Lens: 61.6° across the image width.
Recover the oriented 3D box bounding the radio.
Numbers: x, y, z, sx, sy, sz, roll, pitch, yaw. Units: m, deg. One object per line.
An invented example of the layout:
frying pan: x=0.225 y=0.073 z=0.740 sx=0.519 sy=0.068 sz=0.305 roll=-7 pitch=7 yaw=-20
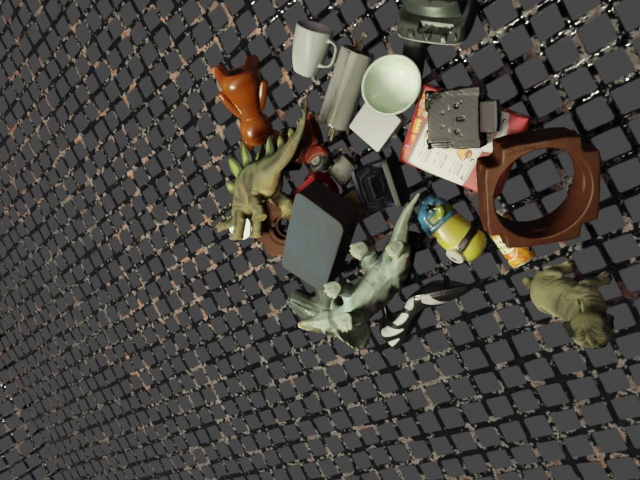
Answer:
radio: x=-0.002 y=-0.004 z=1.173 sx=0.131 sy=0.073 sz=0.229 roll=33 pitch=138 yaw=18

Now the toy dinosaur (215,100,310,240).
toy dinosaur: x=-0.138 y=-0.135 z=1.244 sx=0.471 sy=0.105 sz=0.198 roll=-33 pitch=71 yaw=46

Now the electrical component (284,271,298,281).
electrical component: x=-0.052 y=0.070 z=1.341 sx=0.021 sy=0.094 sz=0.063 roll=43 pitch=123 yaw=15

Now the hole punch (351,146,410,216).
hole punch: x=0.134 y=-0.119 z=1.159 sx=0.092 sy=0.116 sz=0.142 roll=-19 pitch=97 yaw=27

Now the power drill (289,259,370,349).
power drill: x=0.039 y=0.142 z=1.329 sx=0.232 sy=0.086 sz=0.207 roll=22 pitch=122 yaw=24

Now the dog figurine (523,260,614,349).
dog figurine: x=0.456 y=0.122 z=1.002 sx=0.173 sy=0.190 sz=0.121 roll=0 pitch=105 yaw=32

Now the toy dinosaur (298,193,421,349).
toy dinosaur: x=0.122 y=0.089 z=1.175 sx=0.405 sy=0.192 sz=0.131 roll=-48 pitch=65 yaw=8

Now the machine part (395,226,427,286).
machine part: x=0.194 y=0.041 z=1.223 sx=0.084 sy=0.039 sz=0.138 roll=15 pitch=111 yaw=20

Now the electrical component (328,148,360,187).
electrical component: x=0.054 y=-0.165 z=1.235 sx=0.078 sy=0.045 sz=0.102 roll=-41 pitch=83 yaw=32

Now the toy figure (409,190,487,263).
toy figure: x=0.270 y=-0.030 z=1.130 sx=0.180 sy=0.082 sz=0.089 roll=52 pitch=124 yaw=9

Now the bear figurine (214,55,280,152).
bear figurine: x=-0.168 y=-0.322 z=1.292 sx=0.120 sy=0.132 sz=0.195 roll=-19 pitch=130 yaw=1

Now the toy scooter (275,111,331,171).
toy scooter: x=-0.046 y=-0.226 z=1.245 sx=0.184 sy=0.075 sz=0.135 roll=6 pitch=104 yaw=46

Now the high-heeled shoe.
high-heeled shoe: x=0.237 y=0.176 z=1.217 sx=0.249 sy=0.086 sz=0.145 roll=-13 pitch=101 yaw=37

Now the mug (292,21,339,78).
mug: x=-0.011 y=-0.412 z=1.181 sx=0.110 sy=0.081 sz=0.107 roll=29 pitch=129 yaw=14

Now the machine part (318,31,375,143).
machine part: x=0.056 y=-0.328 z=1.164 sx=0.079 sy=0.079 sz=0.243 roll=29 pitch=118 yaw=20

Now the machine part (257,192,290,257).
machine part: x=-0.087 y=-0.034 z=1.353 sx=0.180 sy=0.056 sz=0.179 roll=9 pitch=108 yaw=29

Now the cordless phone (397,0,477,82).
cordless phone: x=0.221 y=-0.387 z=1.059 sx=0.147 sy=0.089 sz=0.184 roll=18 pitch=125 yaw=24

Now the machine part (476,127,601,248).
machine part: x=0.394 y=-0.096 z=0.983 sx=0.202 sy=0.087 sz=0.200 roll=-9 pitch=114 yaw=8

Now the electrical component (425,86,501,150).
electrical component: x=0.265 y=-0.227 z=0.998 sx=0.134 sy=0.058 sz=0.114 roll=1 pitch=107 yaw=29

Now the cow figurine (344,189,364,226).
cow figurine: x=0.042 y=-0.045 z=1.231 sx=0.085 sy=0.127 sz=0.195 roll=47 pitch=125 yaw=6
